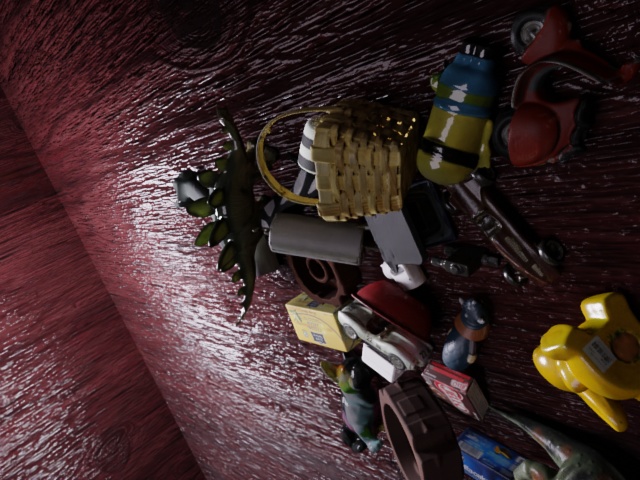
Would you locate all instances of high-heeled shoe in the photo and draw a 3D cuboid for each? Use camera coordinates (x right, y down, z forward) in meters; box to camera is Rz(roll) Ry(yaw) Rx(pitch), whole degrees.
[{"bbox_3d":[-0.035,-0.055,1.027,0.145,0.086,0.248,40,133,33],"label":"high-heeled shoe"}]

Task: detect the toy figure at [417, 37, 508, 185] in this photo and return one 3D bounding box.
[{"bbox_3d":[0.174,-0.158,0.678,0.082,0.089,0.180,-127,39,-50],"label":"toy figure"}]

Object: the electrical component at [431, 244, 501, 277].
[{"bbox_3d":[0.218,0.031,0.803,0.094,0.063,0.021,15,127,44],"label":"electrical component"}]

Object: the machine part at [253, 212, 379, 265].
[{"bbox_3d":[-0.002,-0.003,0.977,0.243,0.079,0.079,8,128,12],"label":"machine part"}]

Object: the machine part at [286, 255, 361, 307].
[{"bbox_3d":[0.005,0.052,1.095,0.180,0.056,0.179,33,140,33],"label":"machine part"}]

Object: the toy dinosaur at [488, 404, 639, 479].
[{"bbox_3d":[0.426,0.383,0.782,0.405,0.131,0.192,50,133,19],"label":"toy dinosaur"}]

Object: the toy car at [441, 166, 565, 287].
[{"bbox_3d":[0.247,-0.017,0.742,0.202,0.053,0.089,53,142,9],"label":"toy car"}]

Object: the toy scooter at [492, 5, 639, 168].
[{"bbox_3d":[0.267,-0.156,0.589,0.135,0.075,0.183,25,129,37],"label":"toy scooter"}]

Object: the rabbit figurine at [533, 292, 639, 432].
[{"bbox_3d":[0.360,0.161,0.712,0.162,0.122,0.173,43,158,5],"label":"rabbit figurine"}]

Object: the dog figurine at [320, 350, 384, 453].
[{"bbox_3d":[0.077,0.350,1.200,0.219,0.108,0.191,59,149,6],"label":"dog figurine"}]

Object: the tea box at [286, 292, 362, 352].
[{"bbox_3d":[0.011,0.174,1.171,0.170,0.068,0.098,-1,115,51],"label":"tea box"}]

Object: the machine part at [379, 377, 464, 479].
[{"bbox_3d":[0.193,0.382,1.027,0.201,0.087,0.201,-125,22,-59],"label":"machine part"}]

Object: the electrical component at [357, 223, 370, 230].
[{"bbox_3d":[0.089,-0.060,0.909,0.078,0.045,0.102,-1,116,53],"label":"electrical component"}]

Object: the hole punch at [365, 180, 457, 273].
[{"bbox_3d":[0.139,-0.027,0.841,0.116,0.092,0.142,-6,114,61],"label":"hole punch"}]

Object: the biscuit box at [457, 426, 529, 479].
[{"bbox_3d":[0.336,0.418,0.962,0.203,0.059,0.062,20,131,43],"label":"biscuit box"}]

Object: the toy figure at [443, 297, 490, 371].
[{"bbox_3d":[0.240,0.150,0.876,0.064,0.058,0.154,31,133,23],"label":"toy figure"}]

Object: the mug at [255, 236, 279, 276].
[{"bbox_3d":[-0.150,0.023,1.256,0.110,0.081,0.107,6,109,58],"label":"mug"}]

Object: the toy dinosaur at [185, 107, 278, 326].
[{"bbox_3d":[-0.167,-0.039,1.114,0.105,0.198,0.470,21,130,45],"label":"toy dinosaur"}]

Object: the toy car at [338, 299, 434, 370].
[{"bbox_3d":[0.123,0.179,1.029,0.202,0.073,0.056,28,137,37],"label":"toy car"}]

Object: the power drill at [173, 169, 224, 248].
[{"bbox_3d":[-0.275,-0.068,1.330,0.207,0.086,0.231,39,140,32],"label":"power drill"}]
